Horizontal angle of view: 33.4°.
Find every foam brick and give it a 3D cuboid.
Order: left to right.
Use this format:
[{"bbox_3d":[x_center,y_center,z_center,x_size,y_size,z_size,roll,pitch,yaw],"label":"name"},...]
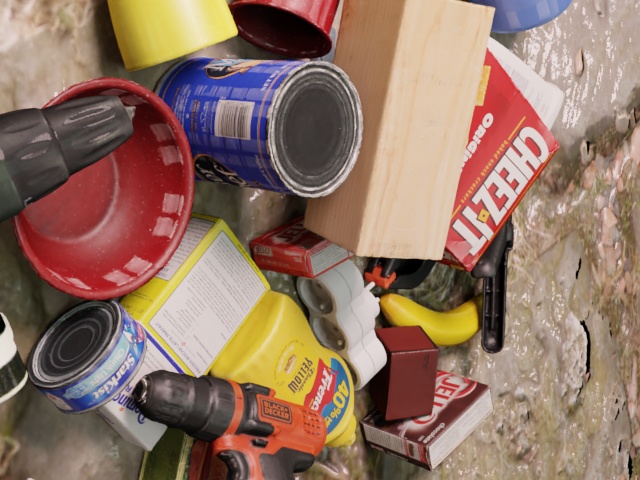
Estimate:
[{"bbox_3d":[0.084,0.133,1.072,0.053,0.051,0.078,-3,113,-17],"label":"foam brick"}]

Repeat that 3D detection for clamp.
[{"bbox_3d":[0.108,-0.012,1.098,0.171,0.039,0.120,-32,120,-42],"label":"clamp"},{"bbox_3d":[0.186,-0.004,1.130,0.164,0.036,0.210,67,30,-60],"label":"clamp"}]

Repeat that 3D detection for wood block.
[{"bbox_3d":[0.062,-0.096,0.868,0.090,0.091,0.206,3,104,-32],"label":"wood block"}]

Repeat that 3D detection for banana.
[{"bbox_3d":[0.130,0.081,1.146,0.197,0.037,0.069,-7,86,-47],"label":"banana"}]

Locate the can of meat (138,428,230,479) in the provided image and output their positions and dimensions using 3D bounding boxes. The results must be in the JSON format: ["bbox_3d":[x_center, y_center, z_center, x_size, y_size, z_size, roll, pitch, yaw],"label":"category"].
[{"bbox_3d":[-0.103,0.192,0.905,0.083,0.058,0.102,13,88,-44],"label":"can of meat"}]

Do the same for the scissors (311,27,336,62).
[{"bbox_3d":[0.016,-0.174,0.983,0.096,0.016,0.202,17,87,-45],"label":"scissors"}]

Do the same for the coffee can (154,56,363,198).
[{"bbox_3d":[-0.052,-0.091,0.838,0.102,0.141,0.103,-12,106,-45],"label":"coffee can"}]

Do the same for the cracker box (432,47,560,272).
[{"bbox_3d":[0.113,-0.097,1.002,0.213,0.072,0.164,44,79,-34],"label":"cracker box"}]

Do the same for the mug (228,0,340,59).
[{"bbox_3d":[-0.020,-0.204,0.894,0.117,0.093,0.081,48,56,-65],"label":"mug"}]

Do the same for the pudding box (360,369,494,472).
[{"bbox_3d":[0.112,0.182,1.105,0.113,0.090,0.039,-38,124,-35],"label":"pudding box"}]

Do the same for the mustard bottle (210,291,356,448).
[{"bbox_3d":[-0.019,0.137,0.981,0.096,0.058,0.191,-58,134,-23],"label":"mustard bottle"}]

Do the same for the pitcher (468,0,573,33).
[{"bbox_3d":[0.170,-0.321,1.034,0.149,0.145,0.242,-39,129,-15],"label":"pitcher"}]

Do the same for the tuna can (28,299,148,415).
[{"bbox_3d":[-0.172,0.084,0.788,0.086,0.086,0.033,-55,130,-24],"label":"tuna can"}]

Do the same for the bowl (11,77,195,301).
[{"bbox_3d":[-0.170,-0.039,0.786,0.161,0.055,0.162,-12,106,-45],"label":"bowl"}]

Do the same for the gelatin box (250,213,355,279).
[{"bbox_3d":[-0.006,0.001,0.955,0.089,0.073,0.030,-28,116,-39],"label":"gelatin box"}]

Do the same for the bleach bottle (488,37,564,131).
[{"bbox_3d":[0.153,-0.175,1.093,0.250,0.068,0.102,33,82,-43],"label":"bleach bottle"}]

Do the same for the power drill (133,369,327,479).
[{"bbox_3d":[-0.061,0.196,0.822,0.184,0.057,0.187,21,47,-37],"label":"power drill"}]

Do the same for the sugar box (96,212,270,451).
[{"bbox_3d":[-0.121,0.073,0.870,0.176,0.048,0.093,-51,131,-22],"label":"sugar box"}]
